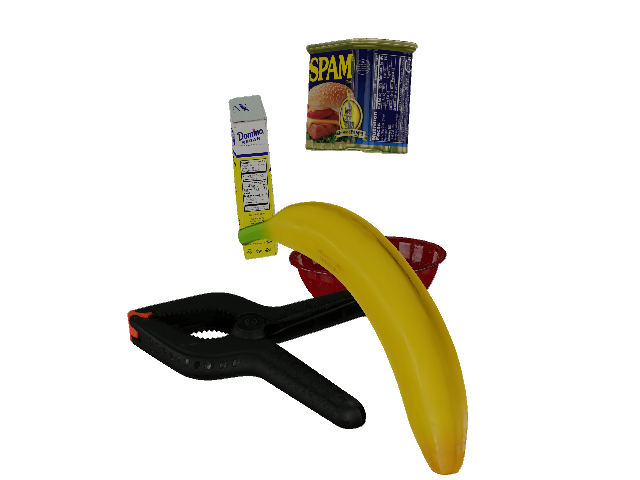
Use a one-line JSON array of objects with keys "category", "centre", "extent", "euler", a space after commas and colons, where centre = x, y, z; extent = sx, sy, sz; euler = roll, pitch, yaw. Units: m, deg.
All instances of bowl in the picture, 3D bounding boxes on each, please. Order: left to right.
[{"category": "bowl", "centre": [0.049, 0.039, 1.095], "extent": [0.162, 0.055, 0.162], "euler": [-2, 13, 0]}]

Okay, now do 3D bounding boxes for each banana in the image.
[{"category": "banana", "centre": [0.032, 0.040, 0.616], "extent": [0.037, 0.070, 0.198], "euler": [-7, 49, -51]}]

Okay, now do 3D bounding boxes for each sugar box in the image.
[{"category": "sugar box", "centre": [-0.082, -0.076, 1.280], "extent": [0.048, 0.176, 0.093], "euler": [-8, 25, -5]}]

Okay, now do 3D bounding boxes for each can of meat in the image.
[{"category": "can of meat", "centre": [0.029, -0.111, 0.835], "extent": [0.057, 0.084, 0.102], "euler": [0, 5, -29]}]

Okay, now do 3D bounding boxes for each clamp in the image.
[{"category": "clamp", "centre": [-0.047, 0.074, 0.852], "extent": [0.210, 0.036, 0.164], "euler": [9, 33, 14]}]
